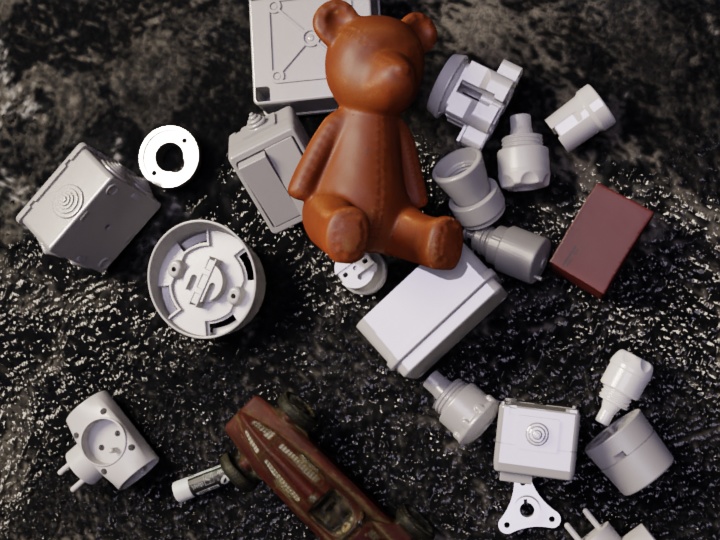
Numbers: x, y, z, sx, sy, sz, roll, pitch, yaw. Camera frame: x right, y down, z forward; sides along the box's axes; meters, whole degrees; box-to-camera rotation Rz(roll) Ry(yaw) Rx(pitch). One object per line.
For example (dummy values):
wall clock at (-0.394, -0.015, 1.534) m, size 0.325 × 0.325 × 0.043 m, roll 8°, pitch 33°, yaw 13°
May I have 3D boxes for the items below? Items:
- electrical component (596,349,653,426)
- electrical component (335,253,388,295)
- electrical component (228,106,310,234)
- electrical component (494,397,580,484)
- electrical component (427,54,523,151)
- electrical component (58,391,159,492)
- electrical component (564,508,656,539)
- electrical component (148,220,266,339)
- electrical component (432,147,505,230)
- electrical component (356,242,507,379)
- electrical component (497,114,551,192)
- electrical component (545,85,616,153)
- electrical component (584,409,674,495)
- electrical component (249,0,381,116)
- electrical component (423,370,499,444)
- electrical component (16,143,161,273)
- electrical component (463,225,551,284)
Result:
electrical component at (0.210, 0.097, 0.871) m, size 0.035 × 0.035 × 0.061 m, roll 28°, pitch 93°, yaw 11°
electrical component at (0.000, 0.000, 0.911) m, size 0.040 × 0.046 × 0.040 m, roll -1°, pitch 85°, yaw 11°
electrical component at (-0.068, -0.088, 0.901) m, size 0.062 × 0.061 × 0.096 m, roll -25°, pitch 118°, yaw 8°
electrical component at (0.139, 0.136, 0.849) m, size 0.062 × 0.096 × 0.061 m, roll 6°, pitch 87°, yaw 10°
electrical component at (0.093, -0.145, 0.902) m, size 0.057 × 0.058 × 0.078 m, roll 28°, pitch 91°, yaw 8°
electrical component at (-0.229, 0.160, 0.939) m, size 0.079 × 0.044 × 0.077 m, roll -41°, pitch 80°, yaw 4°
electrical component at (0.197, 0.228, 0.858) m, size 0.077 × 0.043 × 0.079 m, roll -39°, pitch 80°, yaw 5°
electrical component at (-0.130, 0.010, 0.924) m, size 0.099 × 0.064 × 0.099 m, roll -1°, pitch 85°, yaw 10°
electrical component at (0.091, -0.067, 0.890) m, size 0.045 × 0.045 × 0.055 m, roll -29°, pitch 121°, yaw 7°
electrical component at (0.061, 0.033, 0.881) m, size 0.113 × 0.078 × 0.057 m, roll -43°, pitch 77°, yaw 4°
electrical component at (0.136, -0.098, 0.897) m, size 0.043 × 0.043 × 0.062 m, roll -4°, pitch 83°, yaw 10°
electrical component at (0.182, -0.125, 0.894) m, size 0.046 × 0.040 × 0.040 m, roll -36°, pitch 80°, yaw 11°
electrical component at (0.215, 0.146, 0.857) m, size 0.055 × 0.055 × 0.047 m, roll -39°, pitch 84°, yaw 5°
electrical component at (-0.037, -0.193, 0.929) m, size 0.109 × 0.056 × 0.108 m, roll -4°, pitch 84°, yaw 10°
electrical component at (0.080, 0.109, 0.889) m, size 0.062 × 0.048 × 0.048 m, roll 42°, pitch 93°, yaw 18°
electrical component at (-0.232, -0.051, 0.931) m, size 0.048 × 0.100 × 0.099 m, roll 43°, pitch 93°, yaw 24°
electrical component at (0.122, -0.018, 0.894) m, size 0.078 × 0.040 × 0.040 m, roll 23°, pitch 89°, yaw 25°
